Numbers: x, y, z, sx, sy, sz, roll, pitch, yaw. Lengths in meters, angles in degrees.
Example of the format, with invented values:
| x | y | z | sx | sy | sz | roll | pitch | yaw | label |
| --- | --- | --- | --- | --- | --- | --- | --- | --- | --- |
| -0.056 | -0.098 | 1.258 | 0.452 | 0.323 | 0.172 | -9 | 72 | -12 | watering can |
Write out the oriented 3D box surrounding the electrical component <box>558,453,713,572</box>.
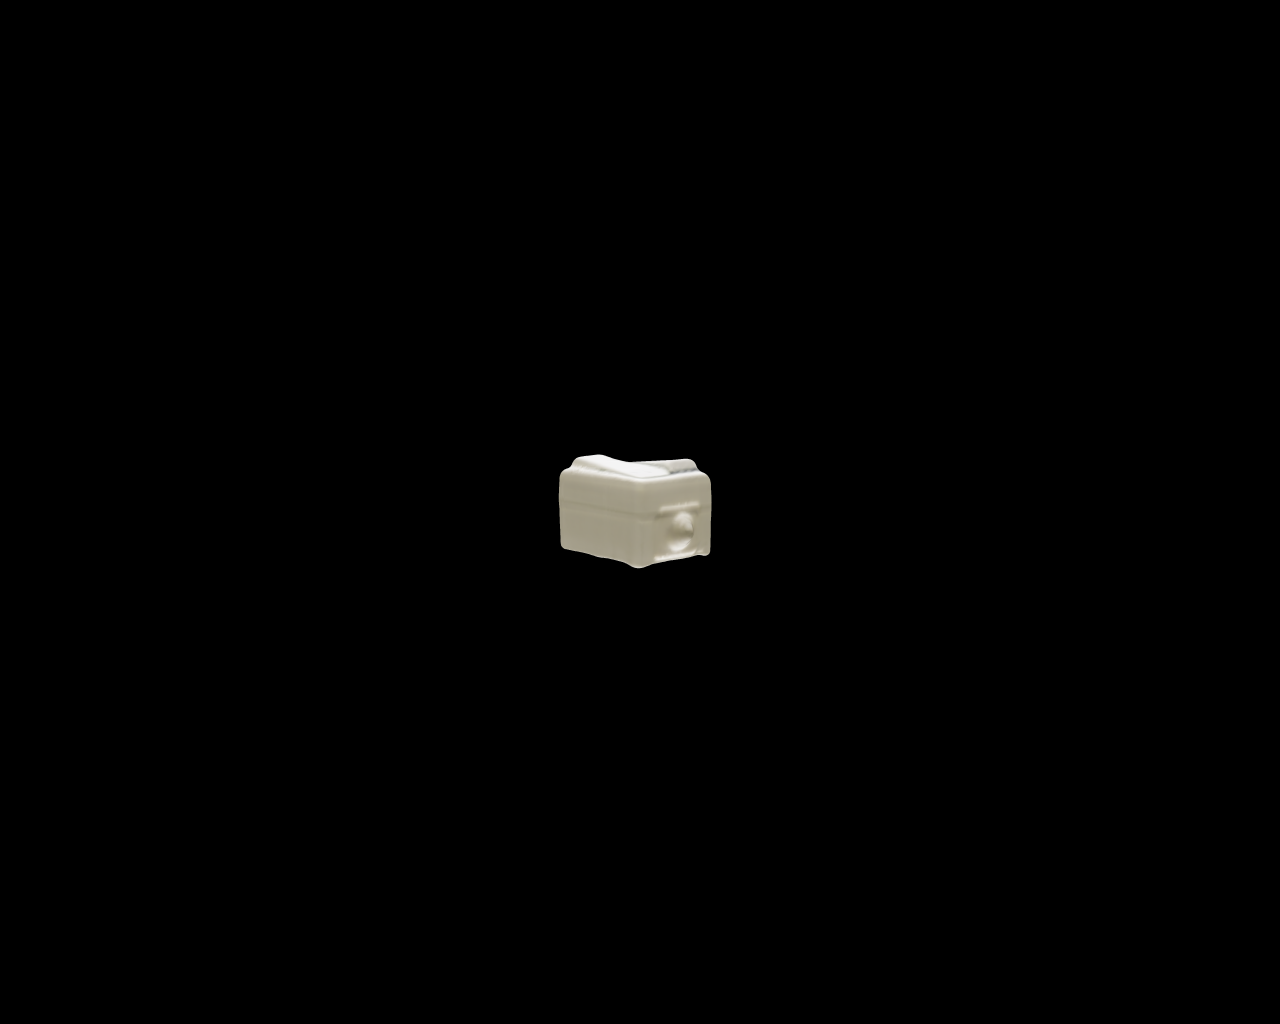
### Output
| x | y | z | sx | sy | sz | roll | pitch | yaw | label |
| --- | --- | --- | --- | --- | --- | --- | --- | --- | --- |
| 0.001 | -0.003 | 0.650 | 0.062 | 0.061 | 0.096 | -7 | 12 | -39 | electrical component |
